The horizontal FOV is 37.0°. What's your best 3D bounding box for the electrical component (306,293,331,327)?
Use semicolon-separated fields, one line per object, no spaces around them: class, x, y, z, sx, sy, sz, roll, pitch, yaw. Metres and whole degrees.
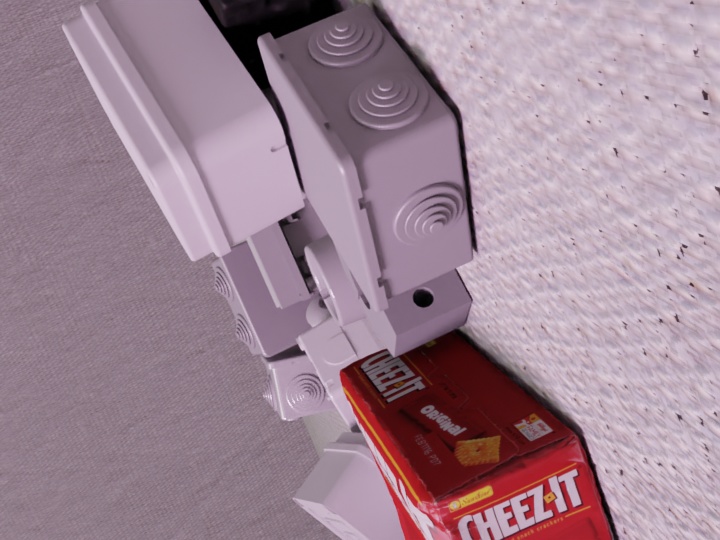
electrical component;-0.008;0.043;0.800;0.062;0.048;0.048;63;175;-33

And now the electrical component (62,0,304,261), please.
electrical component;-0.080;-0.070;0.486;0.113;0.057;0.078;56;170;28

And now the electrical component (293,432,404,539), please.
electrical component;0.022;0.162;0.714;0.113;0.057;0.078;41;160;-12

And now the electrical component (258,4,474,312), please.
electrical component;0.004;-0.047;0.436;0.099;0.048;0.099;76;167;-50

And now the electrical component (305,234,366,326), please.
electrical component;0.000;0.000;0.604;0.055;0.047;0.055;156;90;-82

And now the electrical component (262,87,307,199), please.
electrical component;-0.017;-0.068;0.517;0.055;0.047;0.055;156;90;-82

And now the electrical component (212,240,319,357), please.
electrical component;-0.060;0.012;0.848;0.099;0.100;0.048;66;159;-3

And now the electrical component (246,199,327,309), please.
electrical component;-0.055;-0.040;0.780;0.079;0.063;0.121;176;70;-81

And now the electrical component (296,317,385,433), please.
electrical component;0.006;0.077;0.760;0.061;0.061;0.096;58;177;40

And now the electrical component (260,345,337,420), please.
electrical component;-0.030;0.085;0.867;0.100;0.100;0.048;-176;75;-81
